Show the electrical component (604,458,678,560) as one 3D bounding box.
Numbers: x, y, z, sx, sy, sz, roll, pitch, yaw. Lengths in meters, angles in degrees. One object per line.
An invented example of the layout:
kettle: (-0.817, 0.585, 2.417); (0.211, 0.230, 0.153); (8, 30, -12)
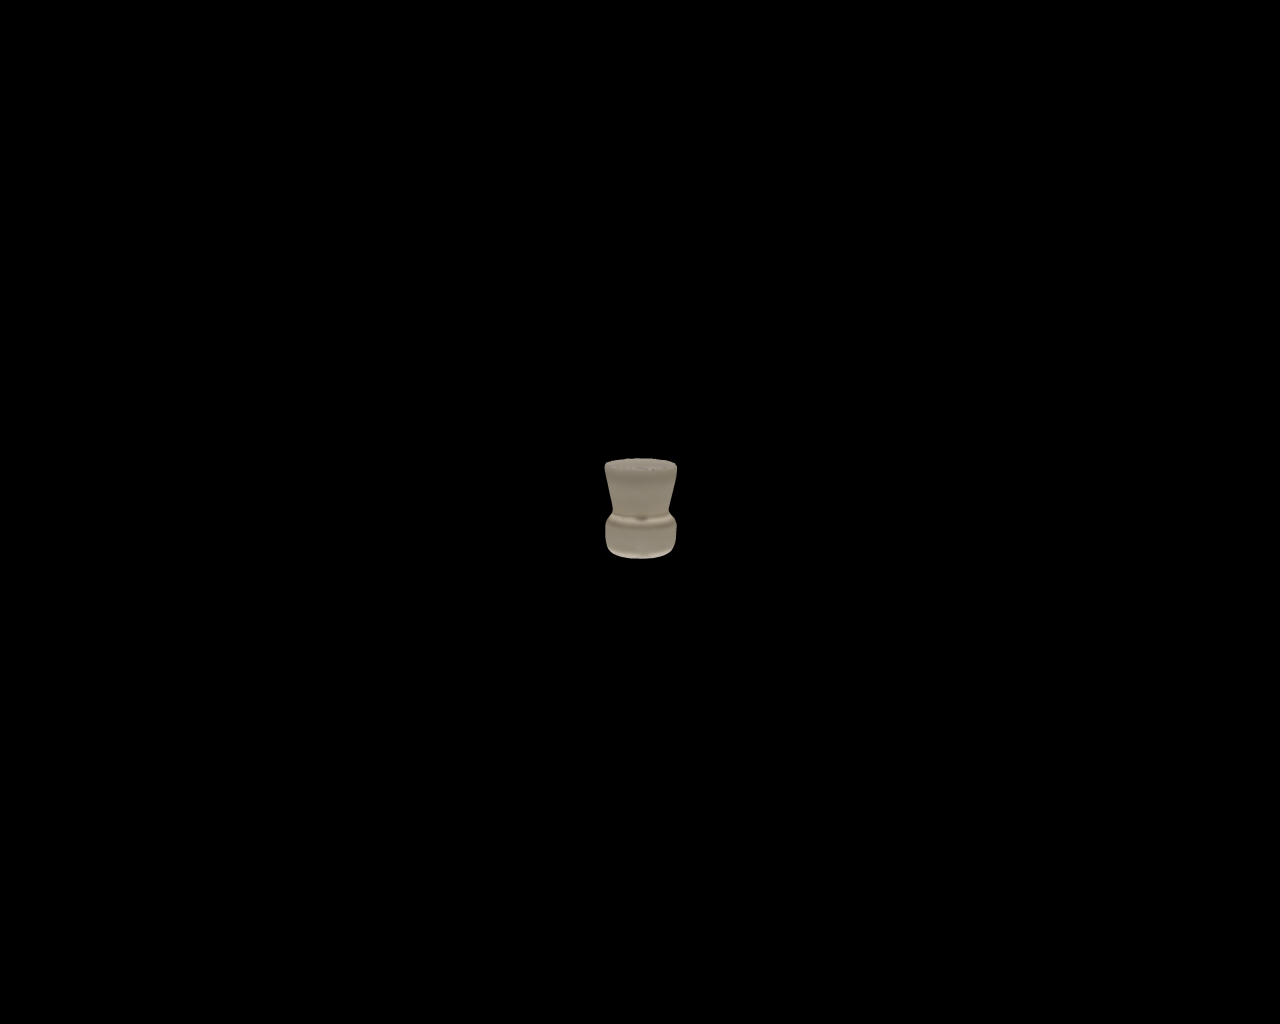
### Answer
electrical component: (0.001, -0.003, 0.650); (0.045, 0.055, 0.045); (0, 11, 0)
